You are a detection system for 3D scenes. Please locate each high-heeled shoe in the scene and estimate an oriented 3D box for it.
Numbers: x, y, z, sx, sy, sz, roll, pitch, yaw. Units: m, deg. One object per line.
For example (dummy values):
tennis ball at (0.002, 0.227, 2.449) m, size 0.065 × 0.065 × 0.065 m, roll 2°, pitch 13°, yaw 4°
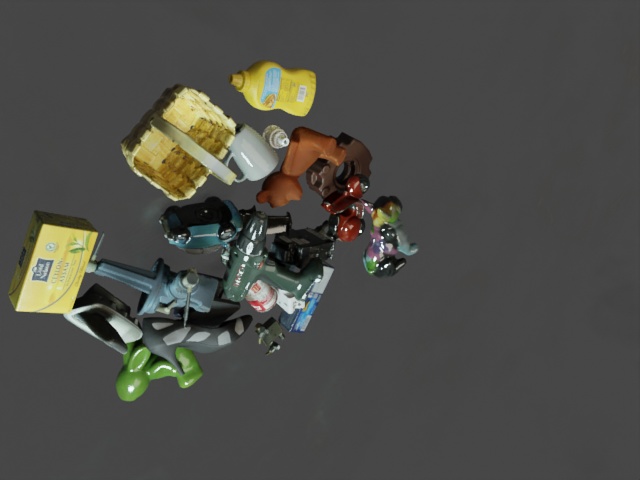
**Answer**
high-heeled shoe at (-0.261, 0.181, 1.156) m, size 0.249 × 0.086 × 0.145 m, roll -34°, pitch 97°, yaw -47°

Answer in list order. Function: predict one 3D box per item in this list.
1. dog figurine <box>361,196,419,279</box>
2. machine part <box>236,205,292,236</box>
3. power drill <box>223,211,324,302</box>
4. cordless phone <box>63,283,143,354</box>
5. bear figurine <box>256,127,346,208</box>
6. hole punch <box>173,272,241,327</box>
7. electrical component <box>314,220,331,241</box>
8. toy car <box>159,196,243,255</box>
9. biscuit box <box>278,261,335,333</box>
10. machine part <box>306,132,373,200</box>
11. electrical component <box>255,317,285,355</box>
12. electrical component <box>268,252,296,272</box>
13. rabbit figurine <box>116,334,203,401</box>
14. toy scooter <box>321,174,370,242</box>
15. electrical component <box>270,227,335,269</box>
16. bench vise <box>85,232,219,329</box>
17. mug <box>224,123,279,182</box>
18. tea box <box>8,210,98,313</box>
dog figurine at (0.167, -0.017, 1.477) m, size 0.191 × 0.109 × 0.219 m, roll -46°, pitch 132°, yaw -7°
machine part at (-0.128, -0.039, 1.227) m, size 0.139 × 0.039 × 0.084 m, roll 1°, pitch 127°, yaw -30°
power drill at (-0.097, 0.053, 1.164) m, size 0.207 × 0.086 × 0.232 m, roll 14°, pitch 124°, yaw -31°
cordless phone at (-0.392, 0.176, 1.031) m, size 0.089 × 0.184 × 0.146 m, roll -50°, pitch 137°, yaw -13°
bear figurine at (-0.047, -0.147, 1.188) m, size 0.195 × 0.132 × 0.120 m, roll -64°, pitch 159°, yaw 0°
hole punch at (-0.260, 0.140, 1.210) m, size 0.116 × 0.092 × 0.142 m, roll -41°, pitch 150°, yaw 18°
electrical component at (-0.003, -0.004, 1.389) m, size 0.094 × 0.021 × 0.063 m, roll -46°, pitch 136°, yaw -10°
toy car at (-0.245, -0.017, 1.109) m, size 0.162 × 0.109 × 0.102 m, roll -14°, pitch 140°, yaw -26°
biscuit box at (-0.038, 0.145, 1.418) m, size 0.059 × 0.063 × 0.202 m, roll 16°, pitch 104°, yaw -46°
machine part at (0.052, -0.170, 1.314) m, size 0.179 × 0.056 × 0.179 m, roll -23°, pitch 128°, yaw -32°
electrical component at (-0.132, 0.251, 1.410) m, size 0.078 × 0.045 × 0.102 m, roll -35°, pitch 133°, yaw -19°
electrical component at (-0.097, 0.065, 1.308) m, size 0.119 × 0.075 × 0.047 m, roll 16°, pitch 104°, yaw -41°
rabbit figurine at (-0.363, 0.274, 1.161) m, size 0.170 × 0.121 × 0.158 m, roll -32°, pitch 125°, yaw -28°
toy scooter at (0.053, -0.065, 1.279) m, size 0.135 × 0.075 × 0.183 m, roll -26°, pitch 136°, yaw -41°
electrical component at (-0.049, 0.017, 1.292) m, size 0.134 × 0.115 × 0.058 m, roll -9°, pitch 116°, yaw -37°
bench vise at (-0.331, 0.083, 1.043) m, size 0.240 × 0.224 × 0.129 m, roll 23°, pitch 75°, yaw -22°
mug at (-0.156, -0.180, 1.111) m, size 0.109 × 0.081 × 0.107 m, roll -42°, pitch 125°, yaw -9°
tea box at (-0.477, 0.041, 0.958) m, size 0.098 × 0.068 × 0.169 m, roll 10°, pitch 108°, yaw -45°
